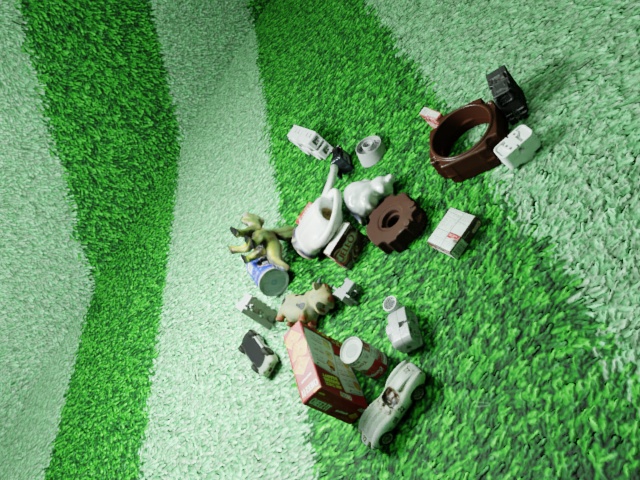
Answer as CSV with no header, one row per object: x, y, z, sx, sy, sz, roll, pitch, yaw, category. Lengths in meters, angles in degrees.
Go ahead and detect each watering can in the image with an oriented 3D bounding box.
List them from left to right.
0.005,-0.082,1.623,0.220,0.103,0.356,-52,20,32,watering can

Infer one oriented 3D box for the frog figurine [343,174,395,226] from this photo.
0.148,-0.141,1.525,0.157,0.122,0.140,-47,13,29,frog figurine

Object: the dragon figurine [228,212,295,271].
-0.151,-0.005,1.685,0.245,0.120,0.414,-22,35,-37,dragon figurine
